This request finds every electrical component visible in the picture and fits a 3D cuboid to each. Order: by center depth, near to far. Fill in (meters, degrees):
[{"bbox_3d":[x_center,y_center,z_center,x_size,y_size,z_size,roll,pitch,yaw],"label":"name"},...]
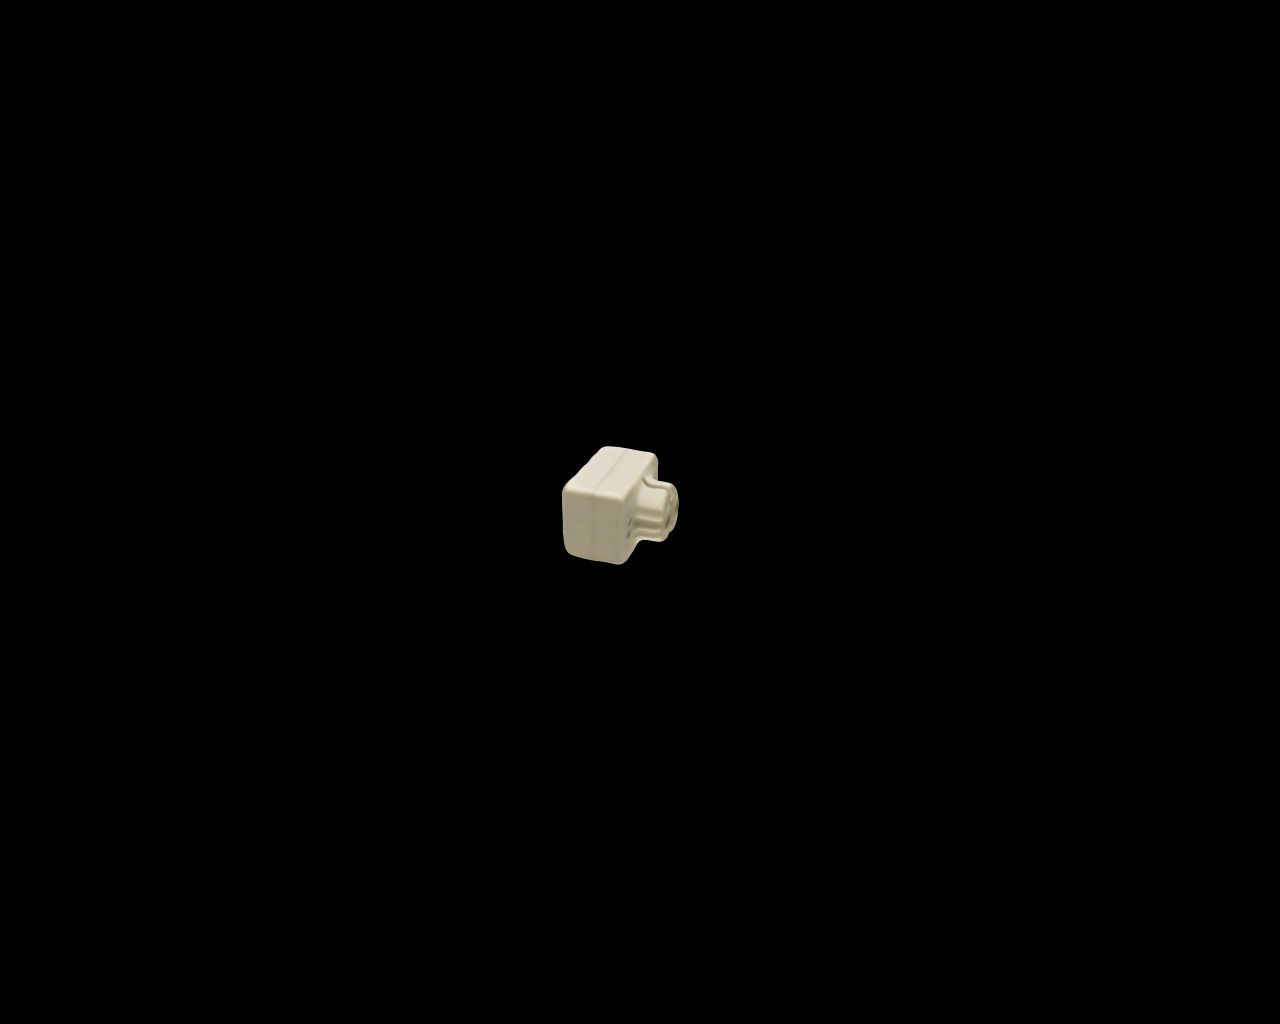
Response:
[{"bbox_3d":[0.001,-0.003,0.650,0.077,0.047,0.066,9,30,17],"label":"electrical component"}]
